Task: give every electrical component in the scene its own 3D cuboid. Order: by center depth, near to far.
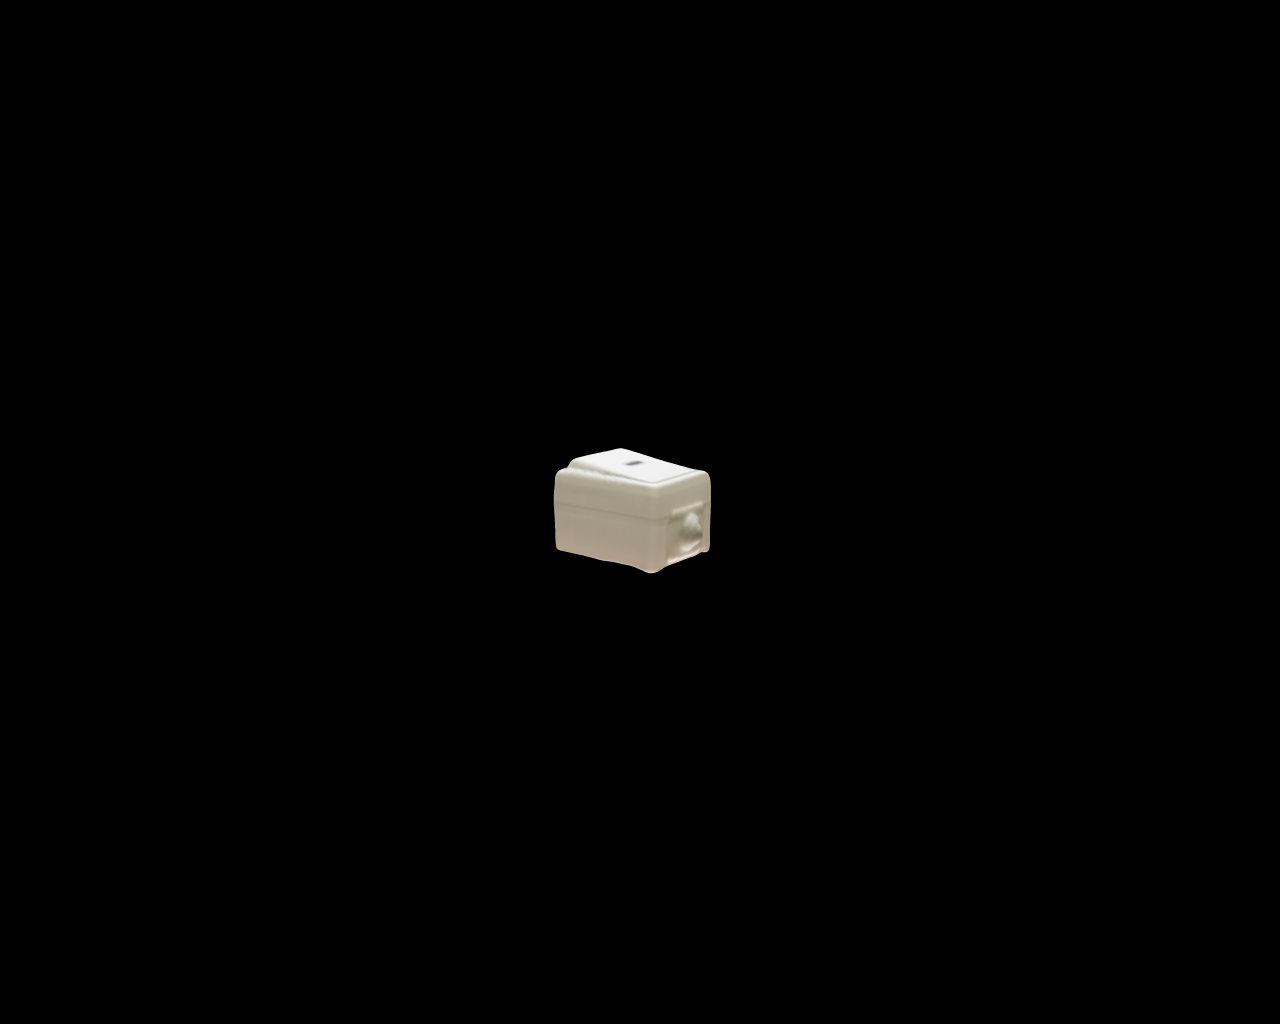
[{"bbox_3d":[0.001,-0.003,0.650,0.096,0.061,0.062,11,18,37],"label":"electrical component"}]
